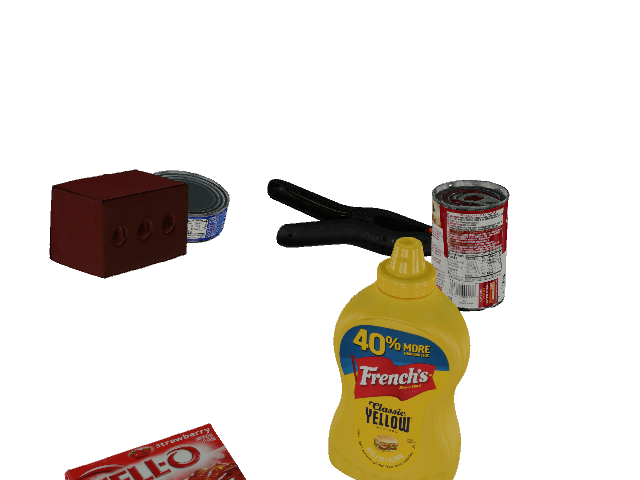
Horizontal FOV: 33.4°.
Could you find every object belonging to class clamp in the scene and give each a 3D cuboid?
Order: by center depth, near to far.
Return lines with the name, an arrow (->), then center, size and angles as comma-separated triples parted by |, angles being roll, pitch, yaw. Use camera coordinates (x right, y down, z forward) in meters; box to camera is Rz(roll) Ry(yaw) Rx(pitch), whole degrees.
clamp -> 0.038, -0.013, 1.206 | 0.210, 0.036, 0.164 | 14, 22, -5

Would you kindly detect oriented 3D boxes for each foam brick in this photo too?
foam brick -> -0.133, -0.013, 0.710 | 0.051, 0.053, 0.078 | 17, 22, 34

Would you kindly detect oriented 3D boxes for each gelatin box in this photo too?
gelatin box -> -0.087, 0.141, 0.584 | 0.089, 0.030, 0.073 | -15, 27, -20

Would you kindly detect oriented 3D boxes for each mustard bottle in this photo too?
mustard bottle -> 0.057, 0.087, 0.761 | 0.096, 0.192, 0.058 | 11, 27, 18

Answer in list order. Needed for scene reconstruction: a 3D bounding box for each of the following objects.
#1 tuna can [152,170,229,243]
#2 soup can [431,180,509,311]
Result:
tuna can -> -0.133, -0.033, 1.031 | 0.086, 0.034, 0.086 | 11, 29, -6
soup can -> 0.134, 0.005, 0.959 | 0.068, 0.102, 0.068 | -2, 23, 1
